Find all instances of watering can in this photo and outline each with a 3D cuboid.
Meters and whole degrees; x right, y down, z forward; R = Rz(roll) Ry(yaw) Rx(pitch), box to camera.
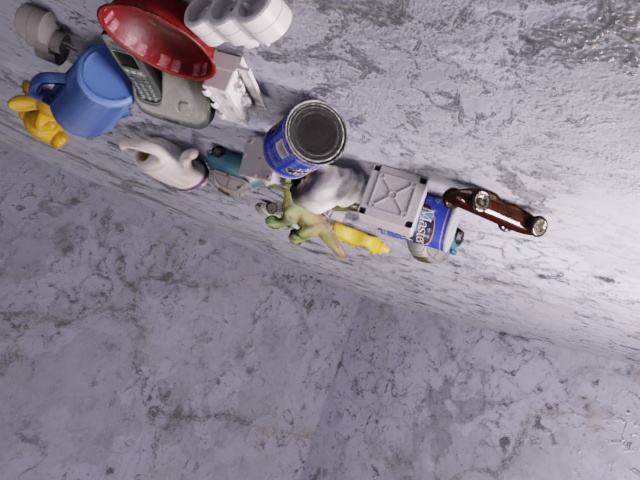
[{"bbox_3d":[-0.379,-0.201,1.354,0.349,0.105,0.222,14,-10,36],"label":"watering can"}]

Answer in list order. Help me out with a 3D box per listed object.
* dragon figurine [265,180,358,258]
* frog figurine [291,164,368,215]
[{"bbox_3d":[0.004,-0.065,1.296,0.405,0.124,0.241,34,-26,-33],"label":"dragon figurine"},{"bbox_3d":[0.025,-0.098,1.042,0.158,0.126,0.135,31,-53,-23],"label":"frog figurine"}]
